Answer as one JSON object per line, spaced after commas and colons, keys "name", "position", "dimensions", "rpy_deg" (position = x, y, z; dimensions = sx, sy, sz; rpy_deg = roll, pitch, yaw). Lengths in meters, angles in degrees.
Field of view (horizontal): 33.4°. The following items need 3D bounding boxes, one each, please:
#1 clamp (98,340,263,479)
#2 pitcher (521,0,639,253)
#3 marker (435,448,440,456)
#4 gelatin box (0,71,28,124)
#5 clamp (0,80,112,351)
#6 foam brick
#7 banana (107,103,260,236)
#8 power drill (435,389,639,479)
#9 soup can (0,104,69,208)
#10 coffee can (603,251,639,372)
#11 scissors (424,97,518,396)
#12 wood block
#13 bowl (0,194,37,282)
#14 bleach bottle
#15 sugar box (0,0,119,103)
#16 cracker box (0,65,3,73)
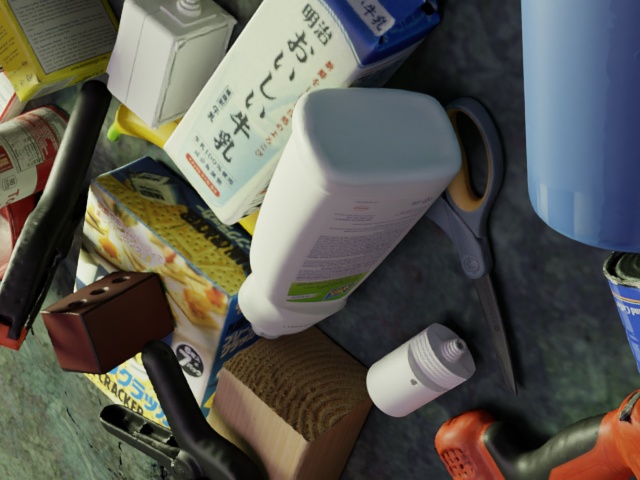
{"name": "clamp", "position": [-0.092, 0.154, 0.793], "dimensions": [0.171, 0.039, 0.120], "rpy_deg": [39, 139, 13]}
{"name": "pitcher", "position": [0.162, -0.120, 0.482], "dimensions": [0.149, 0.144, 0.243], "rpy_deg": [30, 135, 44]}
{"name": "marker", "position": [0.120, 0.191, 0.764], "dimensions": [0.121, 0.020, 0.020], "rpy_deg": [56, 137, 3]}
{"name": "gelatin box", "position": [-0.290, -0.144, 0.946], "dimensions": [0.073, 0.030, 0.089], "rpy_deg": [52, 136, 4]}
{"name": "clamp", "position": [-0.213, -0.003, 0.841], "dimensions": [0.036, 0.210, 0.165], "rpy_deg": [18, 150, -6]}
{"name": "foam brick", "position": [-0.159, 0.061, 0.807], "dimensions": [0.053, 0.078, 0.051], "rpy_deg": [-1, 111, 41]}
{"name": "banana", "position": [-0.091, -0.062, 0.808], "dimensions": [0.198, 0.037, 0.069], "rpy_deg": [36, 153, 25]}
{"name": "power drill", "position": [0.176, 0.176, 0.676], "dimensions": [0.188, 0.057, 0.184], "rpy_deg": [-33, 89, 47]}
{"name": "soup can", "position": [-0.262, -0.069, 0.910], "dimensions": [0.069, 0.102, 0.068], "rpy_deg": [22, 126, 33]}
{"name": "coffee can", "position": [0.215, 0.063, 0.542], "dimensions": [0.103, 0.102, 0.140], "rpy_deg": [-11, 105, 45]}
{"name": "scissors", "position": [0.085, 0.003, 0.693], "dimensions": [0.096, 0.016, 0.202], "rpy_deg": [16, 123, 39]}
{"name": "wood block", "position": [-0.037, 0.172, 0.848], "dimensions": [0.091, 0.090, 0.206], "rpy_deg": [37, 134, 21]}
{"name": "bowl", "position": [-0.319, -0.043, 1.010], "dimensions": [0.162, 0.055, 0.162], "rpy_deg": [22, 127, 33]}
{"name": "bleach bottle", "position": [-0.005, 0.001, 0.698], "dimensions": [0.251, 0.102, 0.068], "rpy_deg": [124, 136, -53]}
{"name": "sugar box", "position": [-0.223, -0.201, 0.805], "dimensions": [0.048, 0.093, 0.176], "rpy_deg": [-25, 94, 46]}
{"name": "cracker box", "position": [-0.327, -0.232, 0.826], "dimensions": [0.072, 0.164, 0.214], "rpy_deg": [-28, 89, 5]}
